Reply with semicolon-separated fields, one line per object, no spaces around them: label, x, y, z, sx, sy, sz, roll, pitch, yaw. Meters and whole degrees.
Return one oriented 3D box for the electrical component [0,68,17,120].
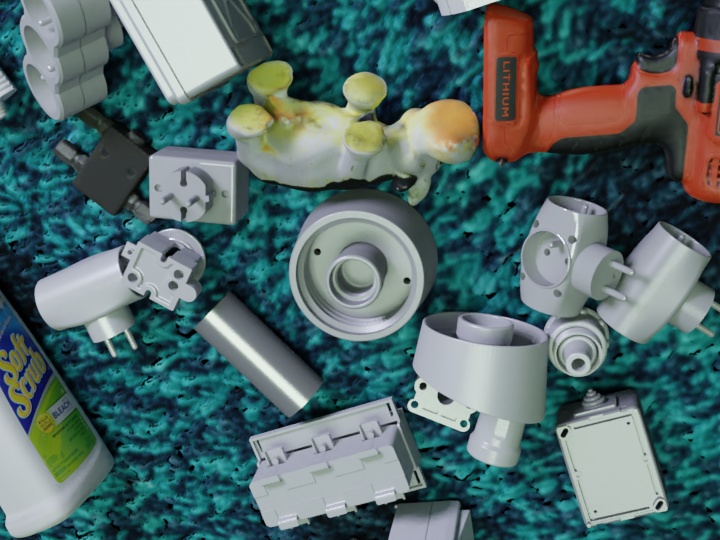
electrical component;-0.291;-0.146;0.798;0.043;0.043;0.081;-34;99;18

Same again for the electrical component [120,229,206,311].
electrical component;-0.145;-0.004;0.811;0.066;0.055;0.048;28;110;0

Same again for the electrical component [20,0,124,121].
electrical component;-0.190;-0.165;0.746;0.052;0.074;0.138;51;153;12

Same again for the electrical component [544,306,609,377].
electrical component;0.156;0.056;0.773;0.048;0.062;0.048;3;108;9

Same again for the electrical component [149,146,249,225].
electrical component;-0.122;-0.057;0.778;0.066;0.076;0.047;6;108;8

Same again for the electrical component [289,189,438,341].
electrical component;0.000;0.000;0.784;0.108;0.060;0.108;3;108;9

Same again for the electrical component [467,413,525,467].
electrical component;0.106;0.120;0.815;0.040;0.040;0.046;15;104;5

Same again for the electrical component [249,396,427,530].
electrical component;-0.020;0.155;0.835;0.121;0.063;0.078;-18;104;15

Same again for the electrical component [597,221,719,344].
electrical component;0.222;0.018;0.758;0.079;0.044;0.077;31;110;-1

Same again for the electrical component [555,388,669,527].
electrical component;0.184;0.130;0.796;0.062;0.061;0.096;-17;96;15

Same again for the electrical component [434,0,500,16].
electrical component;0.078;-0.201;0.696;0.080;0.080;0.051;-16;109;15

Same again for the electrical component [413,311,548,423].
electrical component;0.088;0.067;0.771;0.099;0.099;0.064;8;102;8

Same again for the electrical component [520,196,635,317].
electrical component;0.156;-0.003;0.752;0.079;0.044;0.077;29;115;41

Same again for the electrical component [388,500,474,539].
electrical component;0.055;0.227;0.827;0.061;0.096;0.061;-6;106;12

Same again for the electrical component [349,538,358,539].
electrical component;-0.008;0.280;0.881;0.100;0.048;0.100;45;109;-6

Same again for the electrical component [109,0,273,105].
electrical component;-0.116;-0.175;0.723;0.056;0.108;0.108;-26;101;14

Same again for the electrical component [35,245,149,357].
electrical component;-0.200;0.030;0.837;0.077;0.044;0.079;-21;103;16
